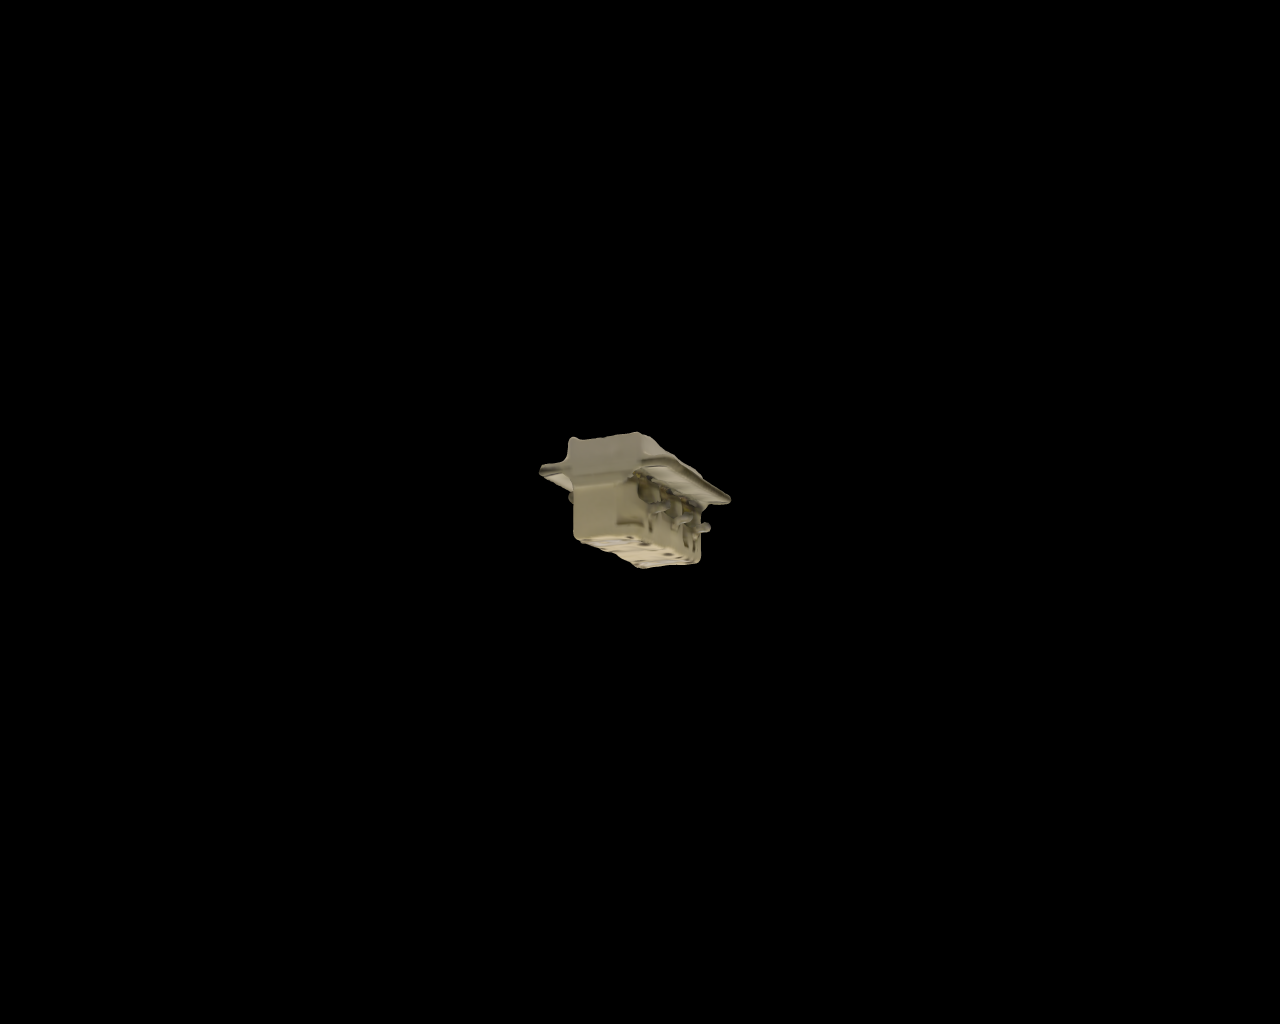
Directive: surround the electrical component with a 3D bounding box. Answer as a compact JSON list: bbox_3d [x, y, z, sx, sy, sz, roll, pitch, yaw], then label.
[{"bbox_3d":[0.001,-0.003,0.650,0.079,0.063,0.121,-4,-12,19],"label":"electrical component"}]
